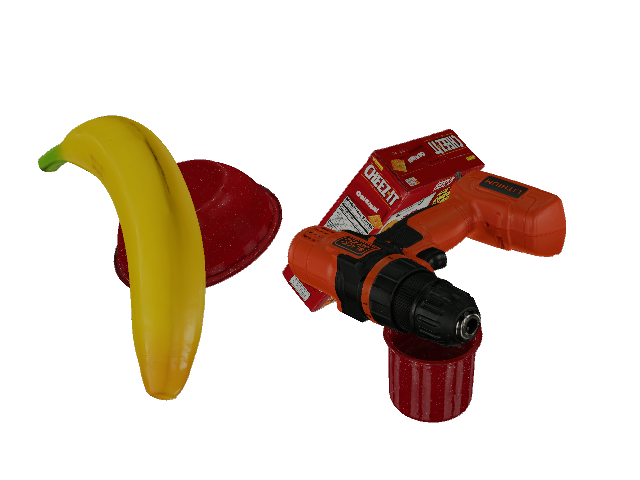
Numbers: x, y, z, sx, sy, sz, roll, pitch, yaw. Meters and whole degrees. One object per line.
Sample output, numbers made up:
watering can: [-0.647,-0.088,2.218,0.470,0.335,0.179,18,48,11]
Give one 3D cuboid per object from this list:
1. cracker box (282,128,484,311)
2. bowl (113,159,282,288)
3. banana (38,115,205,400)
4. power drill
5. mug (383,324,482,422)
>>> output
cracker box: [0.070,-0.025,1.244,0.163,0.072,0.214,-22,-25,-49]
bowl: [-0.119,-0.024,0.953,0.162,0.055,0.162,-13,37,10]
banana: [-0.091,-0.009,0.535,0.037,0.070,0.198,12,29,-38]
power drill: [0.095,0.009,0.799,0.187,0.057,0.185,-21,30,-33]
mug: [0.115,0.115,1.033,0.093,0.081,0.117,26,43,35]
